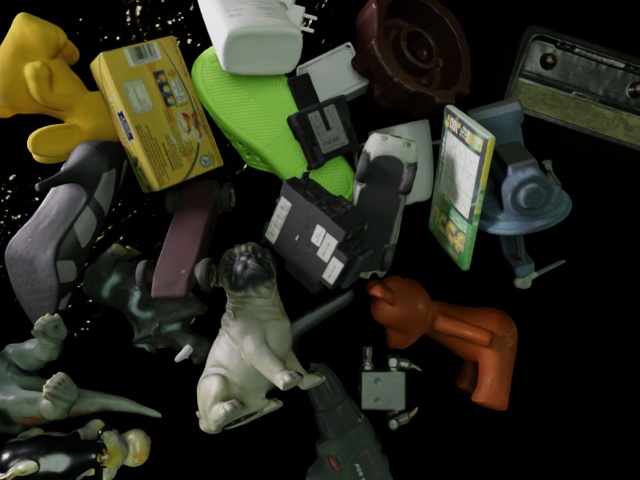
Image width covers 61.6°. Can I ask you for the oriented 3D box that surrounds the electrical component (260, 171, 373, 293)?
[{"bbox_3d":[-0.001,-0.002,0.673,0.134,0.114,0.058,42,43,15],"label":"electrical component"}]

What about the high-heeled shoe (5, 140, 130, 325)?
[{"bbox_3d":[-0.312,-0.008,0.691,0.086,0.145,0.248,27,119,10],"label":"high-heeled shoe"}]

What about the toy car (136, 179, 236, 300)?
[{"bbox_3d":[-0.159,-0.002,0.660,0.089,0.053,0.202,-1,46,3],"label":"toy car"}]

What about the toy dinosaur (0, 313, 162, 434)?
[{"bbox_3d":[-0.408,0.159,0.642,0.404,0.131,0.192,39,123,-12],"label":"toy dinosaur"}]

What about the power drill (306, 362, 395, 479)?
[{"bbox_3d":[-0.015,0.301,0.685,0.207,0.086,0.232,-35,91,-14],"label":"power drill"}]

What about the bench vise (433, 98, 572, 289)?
[{"bbox_3d":[0.244,-0.051,0.700,0.129,0.224,0.240,-19,117,-1],"label":"bench vise"}]

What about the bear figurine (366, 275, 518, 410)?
[{"bbox_3d":[0.144,0.123,0.687,0.196,0.120,0.132,13,88,-2],"label":"bear figurine"}]

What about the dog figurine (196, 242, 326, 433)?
[{"bbox_3d":[-0.104,0.116,0.655,0.172,0.121,0.191,-29,68,-1],"label":"dog figurine"}]

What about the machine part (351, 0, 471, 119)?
[{"bbox_3d":[0.124,-0.248,0.715,0.179,0.056,0.179,9,72,-28],"label":"machine part"}]

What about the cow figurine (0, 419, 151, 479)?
[{"bbox_3d":[-0.297,0.260,0.651,0.167,0.098,0.068,-6,80,-4],"label":"cow figurine"}]

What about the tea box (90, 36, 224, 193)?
[{"bbox_3d":[-0.202,-0.153,0.671,0.098,0.068,0.169,-26,107,-30],"label":"tea box"}]

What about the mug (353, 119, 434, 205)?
[{"bbox_3d":[0.104,-0.099,0.722,0.110,0.081,0.107,-16,97,-11],"label":"mug"}]

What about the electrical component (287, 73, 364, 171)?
[{"bbox_3d":[-0.001,-0.154,0.679,0.075,0.048,0.119,-21,100,-13],"label":"electrical component"}]

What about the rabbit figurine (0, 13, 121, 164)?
[{"bbox_3d":[-0.320,-0.174,0.681,0.173,0.122,0.162,27,78,-21],"label":"rabbit figurine"}]

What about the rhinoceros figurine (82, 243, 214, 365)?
[{"bbox_3d":[-0.213,0.084,0.684,0.190,0.073,0.112,34,82,-1],"label":"rhinoceros figurine"}]

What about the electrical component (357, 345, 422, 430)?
[{"bbox_3d":[0.090,0.195,0.712,0.078,0.045,0.102,8,84,-5],"label":"electrical component"}]

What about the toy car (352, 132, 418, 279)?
[{"bbox_3d":[0.073,-0.038,0.692,0.074,0.056,0.201,13,119,3],"label":"toy car"}]

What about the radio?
[{"bbox_3d":[0.365,-0.201,0.753,0.230,0.073,0.131,17,84,-3],"label":"radio"}]
